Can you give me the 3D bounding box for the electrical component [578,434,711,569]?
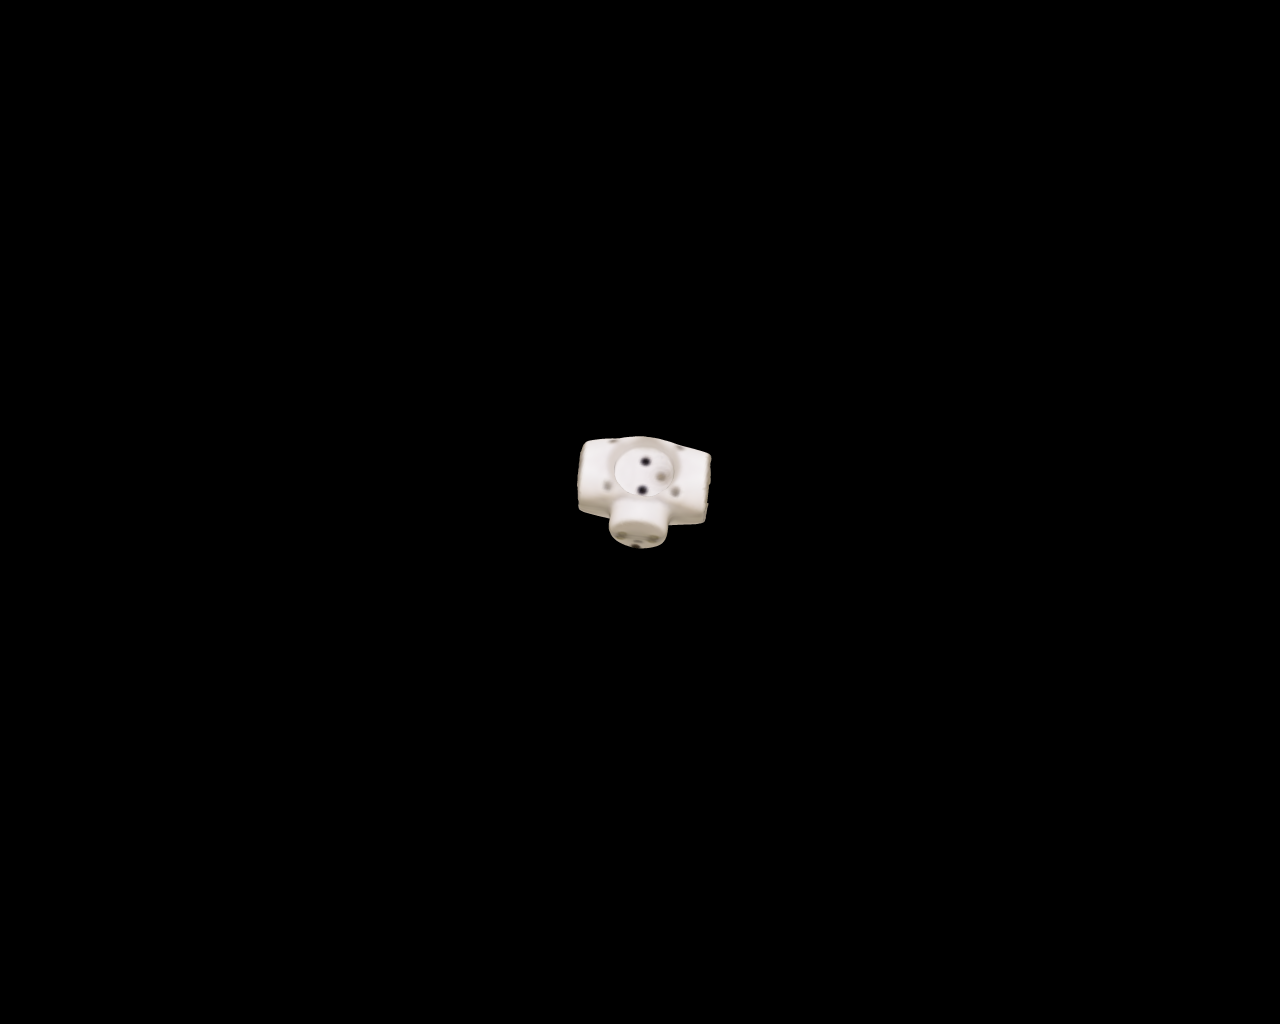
[{"bbox_3d":[0.001,-0.003,0.650,0.077,0.079,0.044,6,-27,3],"label":"electrical component"}]
